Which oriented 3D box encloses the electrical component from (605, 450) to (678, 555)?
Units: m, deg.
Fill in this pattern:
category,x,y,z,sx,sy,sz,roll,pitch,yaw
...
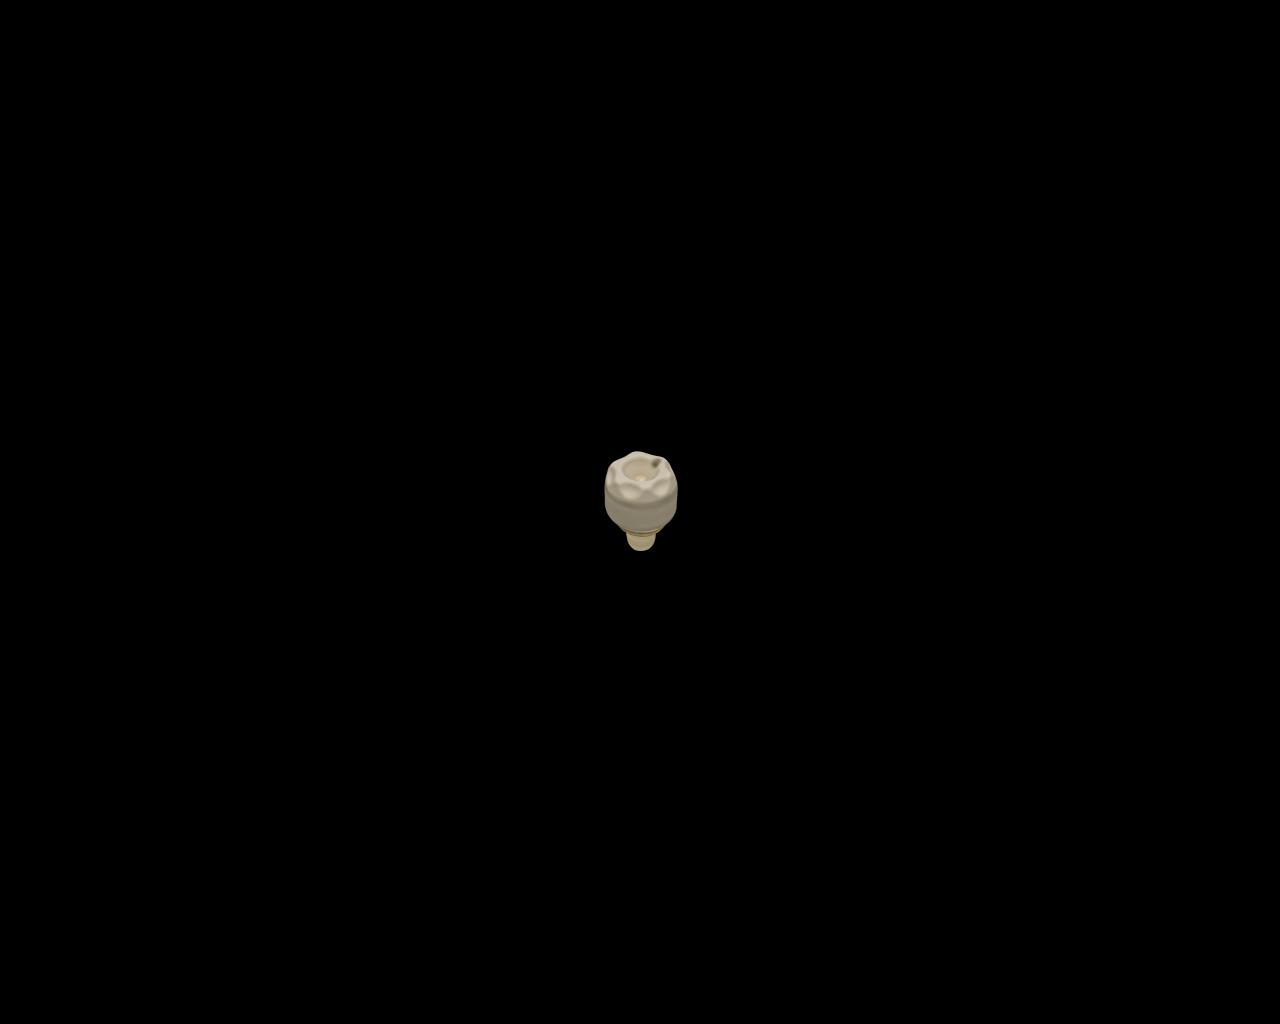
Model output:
category,x,y,z,sx,sy,sz,roll,pitch,yaw
electrical component,0.001,-0.003,0.650,0.043,0.062,0.043,0,39,0
